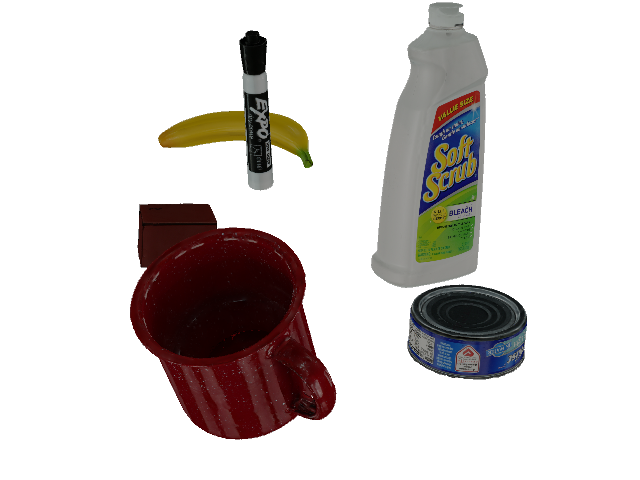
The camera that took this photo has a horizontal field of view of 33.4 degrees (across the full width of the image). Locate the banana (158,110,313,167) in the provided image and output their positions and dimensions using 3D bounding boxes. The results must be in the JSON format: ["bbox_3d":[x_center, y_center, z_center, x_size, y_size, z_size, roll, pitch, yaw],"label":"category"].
[{"bbox_3d":[-0.096,-0.130,1.294,0.198,0.037,0.069,8,40,15],"label":"banana"}]

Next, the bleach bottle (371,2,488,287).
[{"bbox_3d":[0.101,-0.088,0.973,0.102,0.251,0.068,-11,24,-26],"label":"bleach bottle"}]

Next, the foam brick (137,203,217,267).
[{"bbox_3d":[-0.152,-0.006,1.123,0.078,0.051,0.053,-1,24,-13],"label":"foam brick"}]

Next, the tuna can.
[{"bbox_3d":[0.107,0.065,0.777,0.086,0.034,0.086,1,24,-1],"label":"tuna can"}]

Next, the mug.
[{"bbox_3d":[-0.038,0.058,0.573,0.117,0.081,0.093,25,58,32],"label":"mug"}]

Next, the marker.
[{"bbox_3d":[-0.045,-0.091,0.754,0.020,0.121,0.020,-1,35,0],"label":"marker"}]
